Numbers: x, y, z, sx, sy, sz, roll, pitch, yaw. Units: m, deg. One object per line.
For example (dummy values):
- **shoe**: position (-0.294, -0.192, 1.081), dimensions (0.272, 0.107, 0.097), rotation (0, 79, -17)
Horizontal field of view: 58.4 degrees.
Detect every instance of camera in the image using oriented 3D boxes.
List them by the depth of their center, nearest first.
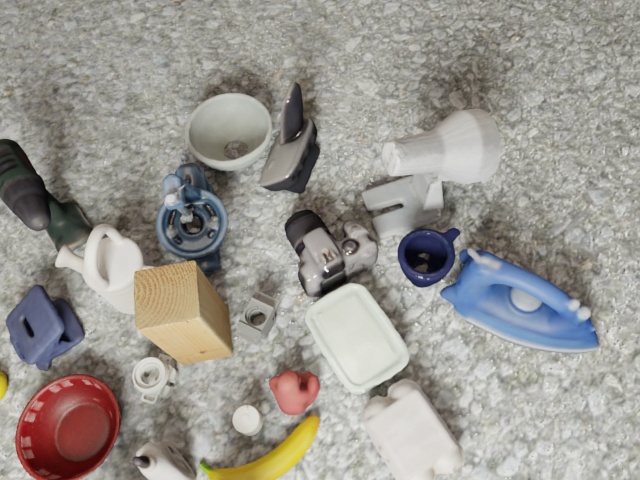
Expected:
- **camera**: position (0.009, 0.003, 0.973), dimensions (0.143, 0.101, 0.136), rotation (-29, 66, -9)

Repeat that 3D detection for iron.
- **iron**: position (0.326, 0.090, 0.885), dimensions (0.257, 0.141, 0.119), rotation (25, 69, 15)

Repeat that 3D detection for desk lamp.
- **desk lamp**: position (0.179, -0.111, 0.952), dimensions (0.203, 0.214, 0.118), rotation (-19, 64, -4)

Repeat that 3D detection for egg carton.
- **egg carton**: position (0.133, 0.289, 0.845), dimensions (0.107, 0.069, 0.150), rotation (-31, 66, -10)

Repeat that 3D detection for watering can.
- **watering can**: position (-0.338, 0.045, 0.928), dimensions (0.173, 0.194, 0.101), rotation (-12, 64, -1)

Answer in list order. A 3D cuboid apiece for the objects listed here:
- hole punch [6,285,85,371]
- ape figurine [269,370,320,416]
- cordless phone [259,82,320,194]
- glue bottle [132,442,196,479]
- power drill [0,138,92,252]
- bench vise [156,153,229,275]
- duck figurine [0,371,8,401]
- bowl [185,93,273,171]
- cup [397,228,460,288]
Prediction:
- **hole punch**: position (-0.464, 0.146, 0.947), dimensions (0.101, 0.091, 0.108), rotation (-36, 67, -12)
- **ape figurine**: position (-0.043, 0.226, 0.876), dimensions (0.077, 0.092, 0.076), rotation (16, 67, 12)
- **cordless phone**: position (-0.062, -0.180, 1.019), dimensions (0.094, 0.185, 0.147), rotation (12, 66, 10)
- **glue bottle**: position (-0.226, 0.316, 0.803), dimensions (0.037, 0.173, 0.078), rotation (-39, 68, -13)
- **power drill**: position (-0.478, -0.062, 0.982), dimensions (0.076, 0.208, 0.229), rotation (-37, 67, -12)
- **bench vise**: position (-0.232, -0.064, 0.958), dimensions (0.121, 0.220, 0.207), rotation (-27, 65, -8)
- **duck figurine**: position (-0.566, 0.235, 0.915), dimensions (0.104, 0.086, 0.077), rotation (-10, 64, 0)
- **bowl**: position (-0.169, -0.194, 1.095), dimensions (0.167, 0.075, 0.167), rotation (-2, 64, 4)
- **cup**: position (0.182, 0.032, 0.950), dimensions (0.118, 0.095, 0.091), rotation (-38, 67, -13)
